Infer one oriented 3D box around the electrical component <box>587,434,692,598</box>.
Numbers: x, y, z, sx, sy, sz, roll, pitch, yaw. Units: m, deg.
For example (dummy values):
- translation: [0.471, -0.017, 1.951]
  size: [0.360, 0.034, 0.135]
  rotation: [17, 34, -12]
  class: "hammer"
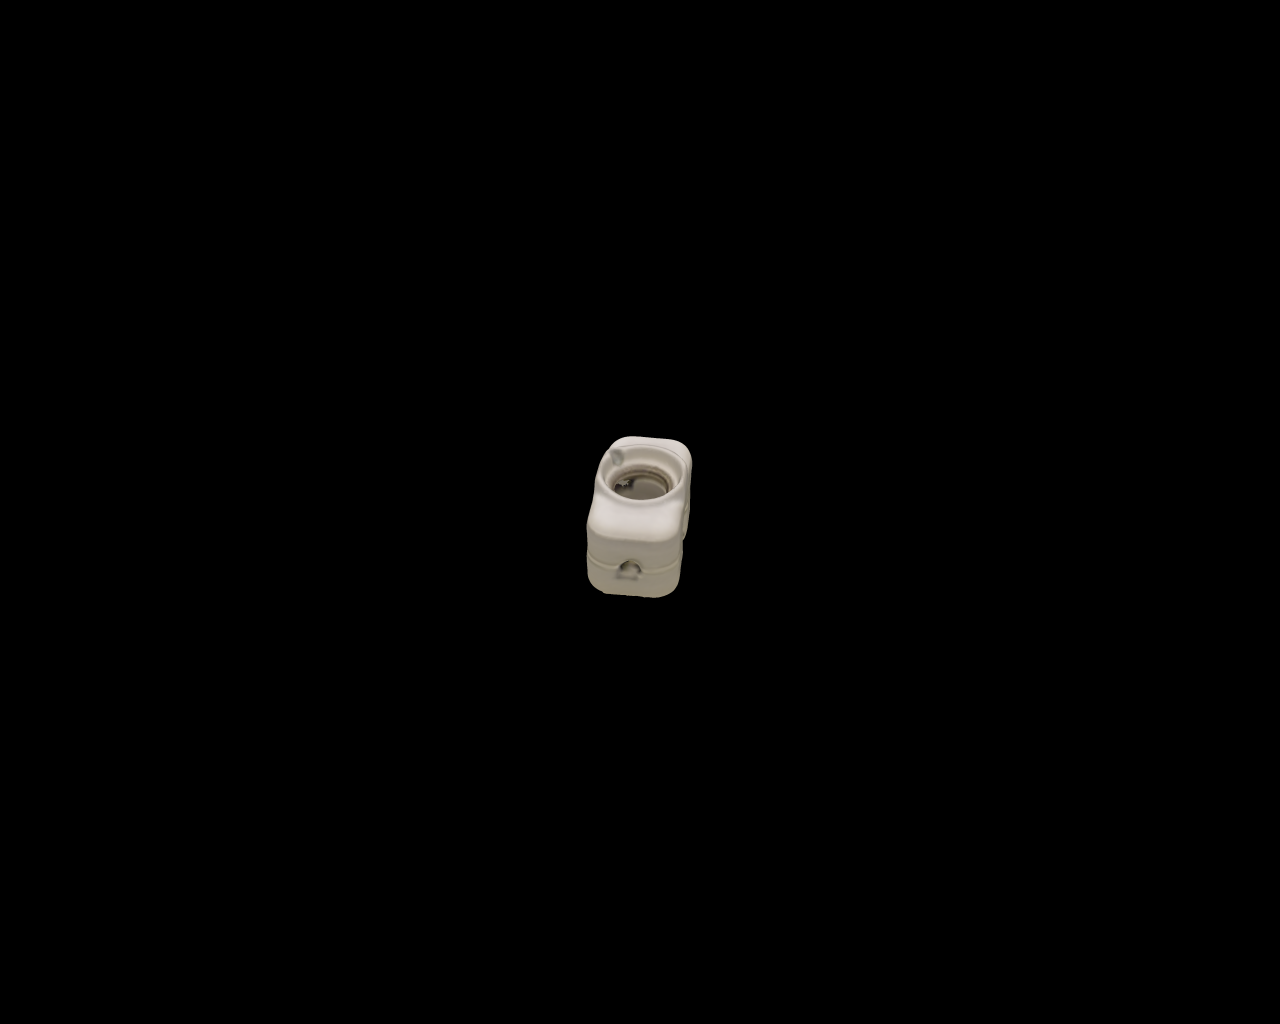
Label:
- translation: [0.001, -0.003, 0.650]
  size: [0.054, 0.059, 0.095]
  rotation: [5, 40, 6]
  class: "electrical component"
